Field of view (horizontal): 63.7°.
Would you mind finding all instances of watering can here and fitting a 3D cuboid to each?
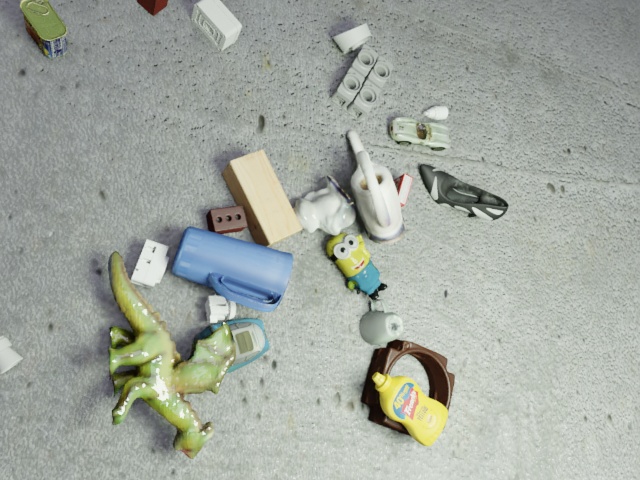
[{"bbox_3d":[0.131,-0.131,1.286,0.104,0.220,0.355,-18,33,6],"label":"watering can"}]

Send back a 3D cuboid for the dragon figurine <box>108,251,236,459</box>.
[{"bbox_3d":[-0.287,0.216,1.005,0.243,0.414,0.121,-3,-11,-15],"label":"dragon figurine"}]

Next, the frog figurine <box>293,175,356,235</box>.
[{"bbox_3d":[0.004,-0.063,1.251,0.159,0.139,0.121,-40,-26,6],"label":"frog figurine"}]
